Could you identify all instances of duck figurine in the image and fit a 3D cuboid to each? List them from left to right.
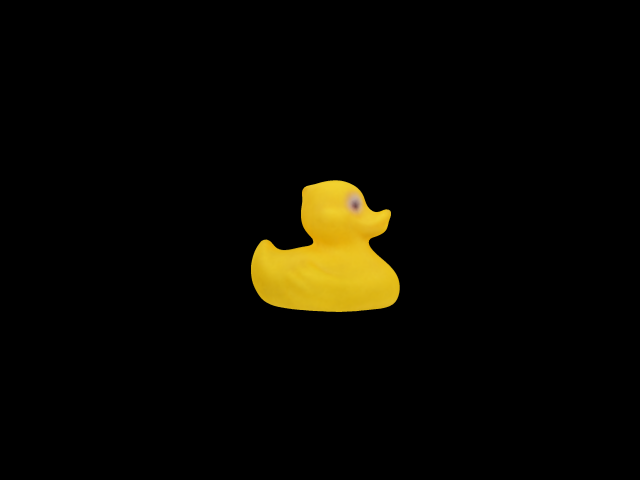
[{"bbox_3d":[0.004,0.001,0.400,0.104,0.086,0.077,1,7,5],"label":"duck figurine"}]
